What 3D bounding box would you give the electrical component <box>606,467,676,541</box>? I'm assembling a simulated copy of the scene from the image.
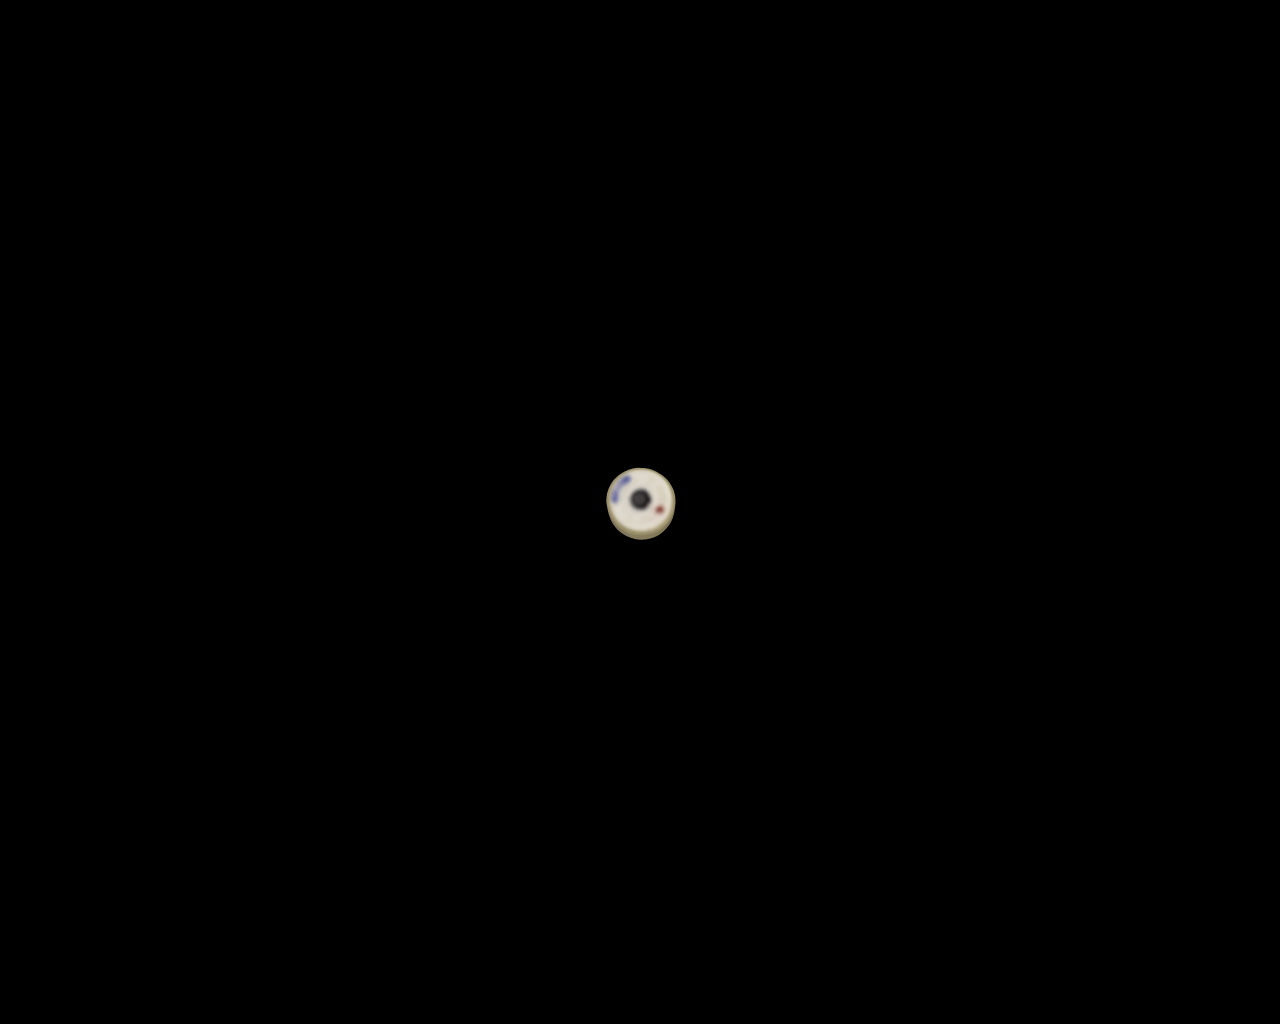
[{"bbox_3d":[0.001,-0.003,0.650,0.040,0.040,0.078,0,-7,0],"label":"electrical component"}]
